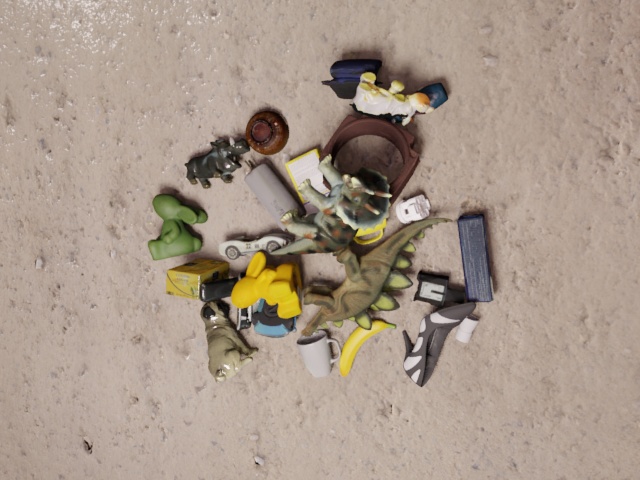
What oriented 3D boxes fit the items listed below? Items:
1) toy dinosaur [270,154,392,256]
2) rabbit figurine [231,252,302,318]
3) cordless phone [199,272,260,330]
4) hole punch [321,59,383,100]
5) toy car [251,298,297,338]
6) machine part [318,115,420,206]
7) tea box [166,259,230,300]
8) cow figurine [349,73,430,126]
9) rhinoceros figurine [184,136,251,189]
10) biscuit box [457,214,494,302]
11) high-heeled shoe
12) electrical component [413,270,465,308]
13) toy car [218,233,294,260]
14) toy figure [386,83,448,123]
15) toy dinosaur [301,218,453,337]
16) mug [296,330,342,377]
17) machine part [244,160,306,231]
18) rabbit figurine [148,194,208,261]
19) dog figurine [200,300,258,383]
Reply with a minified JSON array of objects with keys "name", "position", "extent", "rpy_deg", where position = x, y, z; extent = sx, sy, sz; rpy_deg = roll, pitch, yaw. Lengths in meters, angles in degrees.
[{"name":"toy dinosaur","position":[0.025,-0.042,1.196],"extent":[0.192,0.131,0.404],"rpy_deg":[39,140,6]},{"name":"rabbit figurine","position":[-0.138,0.108,1.312],"extent":[0.173,0.121,0.162],"rpy_deg":[-16,53,12]},{"name":"cordless phone","position":[-0.230,0.163,1.375],"extent":[0.089,0.184,0.146],"rpy_deg":[9,99,39]},{"name":"hole punch","position":[0.085,-0.387,1.255],"extent":[0.142,0.115,0.092],"rpy_deg":[7,91,15]},{"name":"toy car","position":[-0.107,0.186,1.385],"extent":[0.109,0.102,0.162],"rpy_deg":[3,57,11]},{"name":"machine part","position":[0.113,-0.182,1.248],"extent":[0.201,0.087,0.201],"rpy_deg":[32,83,12]},{"name":"tea box","position":[-0.316,0.099,1.402],"extent":[0.098,0.169,0.068],"rpy_deg":[8,101,13]},{"name":"cow figurine","position":[0.154,-0.300,1.194],"extent":[0.167,0.068,0.098],"rpy_deg":[15,145,-7]},{"name":"rhinoceros figurine","position":[-0.265,-0.203,1.398],"extent":[0.190,0.073,0.112],"rpy_deg":[-19,72,25]},{"name":"biscuit box","position":[0.365,0.041,1.256],"extent":[0.063,0.059,0.202],"rpy_deg":[-6,96,18]},{"name":"high-heeled shoe","position":[0.288,0.249,1.274],"extent":[0.249,0.086,0.145],"rpy_deg":[-37,64,40]},{"name":"electrical component","position":[0.289,0.121,1.294],"extent":[0.119,0.048,0.074],"rpy_deg":[8,100,15]},{"name":"toy car","position":[-0.165,0.014,1.396],"extent":[0.202,0.073,0.056],"rpy_deg":[-7,96,17]},{"name":"toy figure","position":[0.220,-0.310,1.252],"extent":[0.154,0.064,0.057],"rpy_deg":[-23,128,22]},{"name":"toy dinosaur","position":[0.112,0.090,1.300],"extent":[0.198,0.105,0.471],"rpy_deg":[35,113,-13]},{"name":"mug","position":[0.005,0.295,1.388],"extent":[0.110,0.081,0.107],"rpy_deg":[-13,105,14]},{"name":"machine part","position":[-0.113,-0.108,1.363],"extent":[0.079,0.079,0.243],"rpy_deg":[-39,85,17]},{"name":"rabbit figurine","position":[-0.389,-0.043,1.429],"extent":[0.159,0.121,0.170],"rpy_deg":[-11,97,11]},{"name":"dog figurine","position":[-0.272,0.263,1.416],"extent":[0.121,0.172,0.190],"rpy_deg":[-33,95,7]}]
